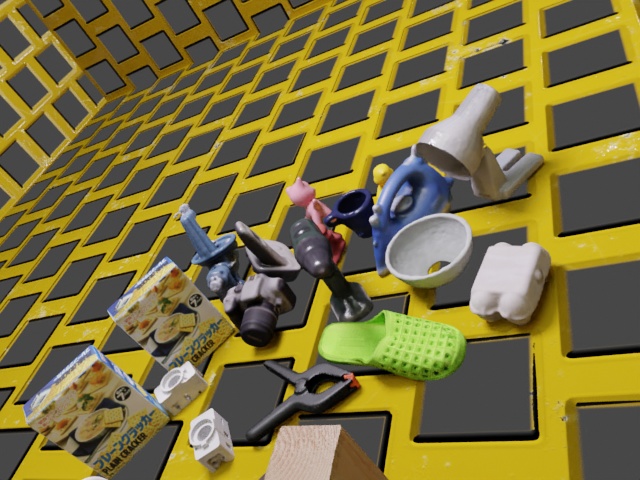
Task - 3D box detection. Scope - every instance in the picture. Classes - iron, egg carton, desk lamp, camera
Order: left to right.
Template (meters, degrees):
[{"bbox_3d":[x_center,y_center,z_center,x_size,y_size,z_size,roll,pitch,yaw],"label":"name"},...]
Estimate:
[{"bbox_3d":[-0.137,0.146,1.175,0.143,0.101,0.137,-17,37,24],"label":"camera"},{"bbox_3d":[0.161,-0.065,1.153,0.118,0.142,0.259,9,52,45],"label":"iron"},{"bbox_3d":[0.305,-0.177,1.107,0.203,0.214,0.117,-43,35,-14],"label":"desk lamp"},{"bbox_3d":[0.310,0.068,0.929,0.107,0.070,0.150,0,46,39],"label":"egg carton"}]

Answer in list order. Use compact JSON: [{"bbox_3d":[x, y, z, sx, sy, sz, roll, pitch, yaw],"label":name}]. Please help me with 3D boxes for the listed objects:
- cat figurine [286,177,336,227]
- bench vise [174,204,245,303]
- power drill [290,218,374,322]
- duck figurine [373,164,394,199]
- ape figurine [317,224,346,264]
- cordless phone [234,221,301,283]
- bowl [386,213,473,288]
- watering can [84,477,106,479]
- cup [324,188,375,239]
[{"bbox_3d":[-0.028,-0.095,1.368,0.067,0.118,0.127,-38,34,-7],"label":"cat figurine"},{"bbox_3d":[-0.242,0.023,1.308,0.121,0.220,0.206,-38,34,-7],"label":"bench vise"},{"bbox_3d":[0.016,0.059,1.059,0.075,0.209,0.229,-34,34,1],"label":"power drill"},{"bbox_3d":[0.152,-0.130,1.290,0.077,0.086,0.104,-32,34,3],"label":"duck figurine"},{"bbox_3d":[0.011,0.004,1.236,0.078,0.092,0.076,-33,34,2],"label":"ape figurine"},{"bbox_3d":[-0.131,0.011,1.262,0.094,0.185,0.147,-37,34,-4],"label":"cordless phone"},{"bbox_3d":[0.209,0.032,1.052,0.167,0.075,0.167,-22,36,17],"label":"bowl"},{"bbox_3d":[-0.328,0.440,0.884,0.172,0.195,0.101,-19,37,21],"label":"watering can"},{"bbox_3d":[0.075,-0.043,1.238,0.117,0.095,0.091,-31,34,5],"label":"cup"}]
